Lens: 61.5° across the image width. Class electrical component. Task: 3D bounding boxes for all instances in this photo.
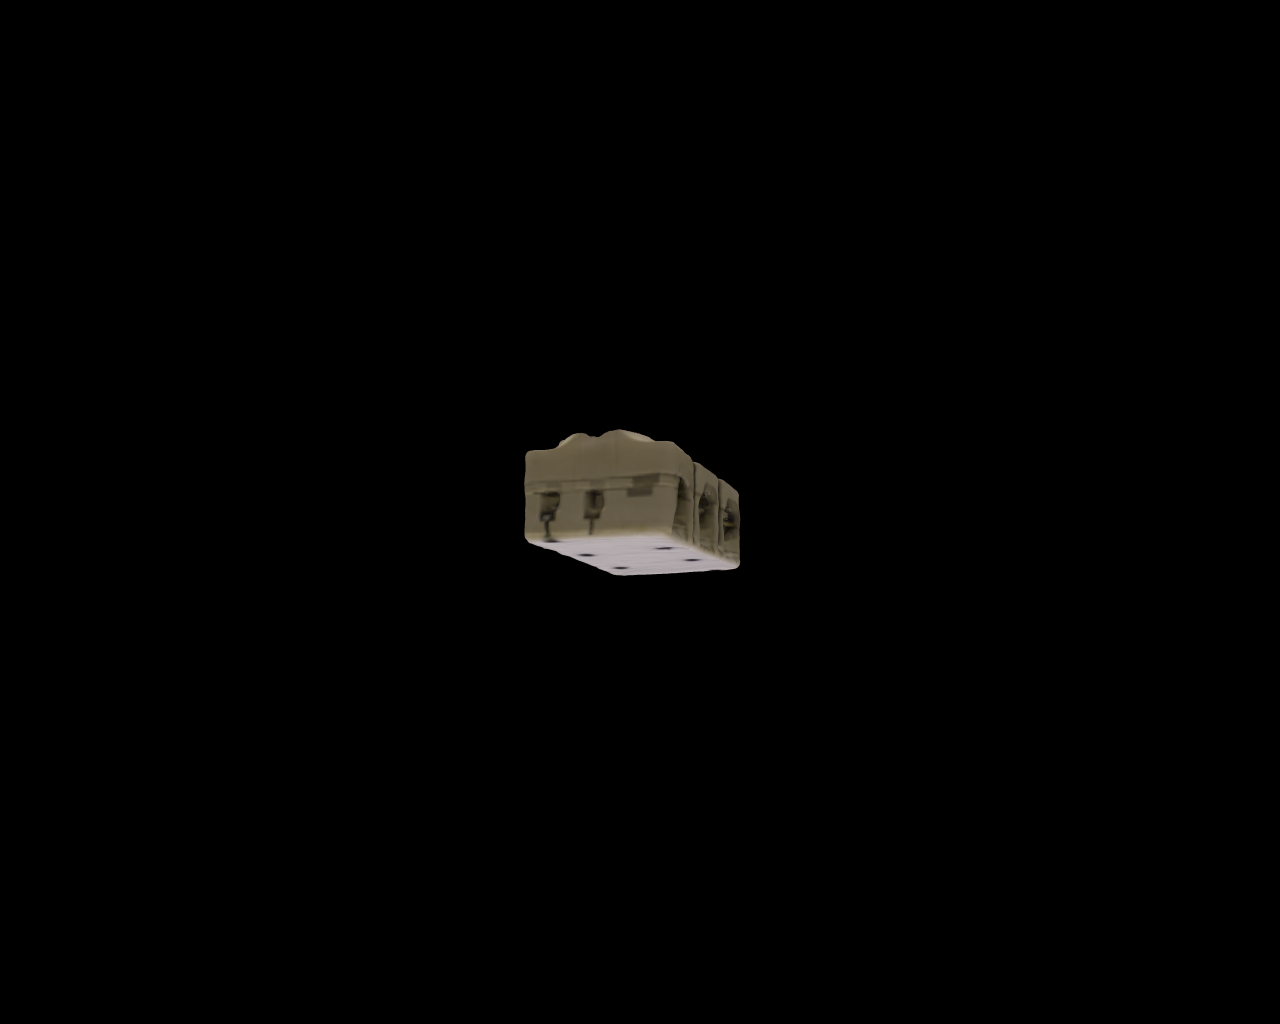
[{"bbox_3d":[0.001,-0.003,0.650,0.089,0.062,0.150,-4,-12,19],"label":"electrical component"}]
